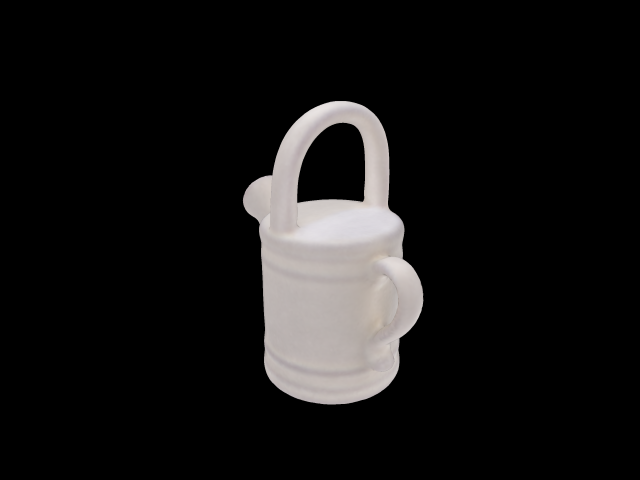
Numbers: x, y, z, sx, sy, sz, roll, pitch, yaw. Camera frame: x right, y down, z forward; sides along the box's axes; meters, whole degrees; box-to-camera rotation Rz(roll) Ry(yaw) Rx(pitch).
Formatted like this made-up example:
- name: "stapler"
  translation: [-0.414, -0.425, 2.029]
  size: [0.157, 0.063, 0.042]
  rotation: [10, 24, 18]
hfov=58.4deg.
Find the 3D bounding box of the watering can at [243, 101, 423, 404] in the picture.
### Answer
- name: "watering can"
  translation: [0.002, 0.002, 0.399]
  size: [0.172, 0.194, 0.101]
  rotation: [12, 24, 30]
